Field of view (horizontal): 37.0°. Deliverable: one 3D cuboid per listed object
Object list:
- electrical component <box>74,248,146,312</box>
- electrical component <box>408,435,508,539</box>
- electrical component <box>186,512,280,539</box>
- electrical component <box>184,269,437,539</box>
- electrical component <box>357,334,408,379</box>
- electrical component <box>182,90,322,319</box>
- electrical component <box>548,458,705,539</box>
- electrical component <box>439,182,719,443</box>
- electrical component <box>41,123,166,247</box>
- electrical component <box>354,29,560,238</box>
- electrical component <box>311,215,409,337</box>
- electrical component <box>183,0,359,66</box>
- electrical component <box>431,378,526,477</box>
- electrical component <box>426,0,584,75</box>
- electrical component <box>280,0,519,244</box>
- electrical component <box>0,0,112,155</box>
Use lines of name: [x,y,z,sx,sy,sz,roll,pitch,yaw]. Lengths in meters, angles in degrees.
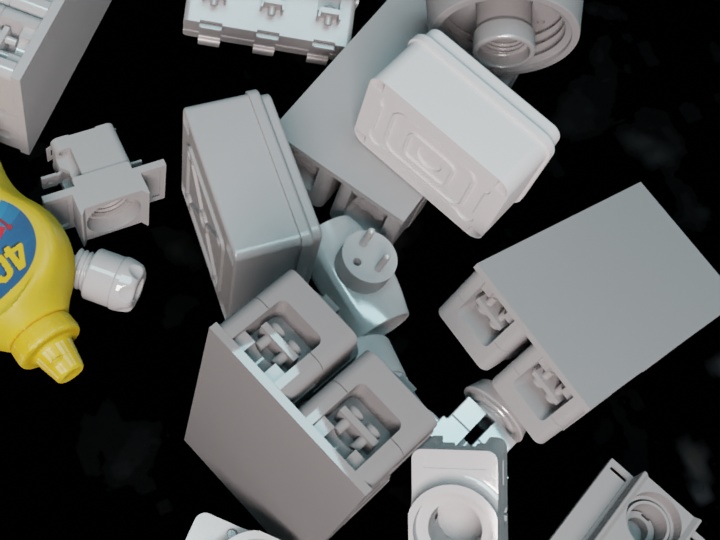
electrical component: [-0.168,0.002,0.677,0.061,0.035,0.035,20,62,-1]
electrical component: [0.058,0.146,0.624,0.050,0.056,0.089,-1,91,14]
electrical component: [-0.061,0.179,0.606,0.089,0.055,0.050,24,62,-1]
electrical component: [-0.032,0.085,0.583,0.060,0.186,0.105,-39,79,-26]
electrical component: [0.003,0.072,0.673,0.055,0.055,0.047,-14,65,-19]
electrical component: [-0.072,-0.037,0.677,0.056,0.108,0.108,-15,70,-16]
electrical component: [0.143,0.186,0.646,0.079,0.063,0.121,42,63,8]
electrical component: [0.150,0.025,0.699,0.186,0.060,0.105,-24,72,-41]
electrical component: [-0.170,-0.058,0.701,0.081,0.042,0.063,-20,70,-21]
electrical component: [0.060,-0.086,0.677,0.113,0.078,0.057,41,66,8]
electrical component: [0.000,0.000,0.690,0.043,0.079,0.077,-24,75,-29]
electrical component: [-0.064,-0.191,0.775,0.121,0.079,0.063,8,86,-9]
electrical component: [0.074,0.102,0.680,0.066,0.048,0.055,44,71,9]
electrical component: [0.095,-0.169,0.711,0.108,0.108,0.060,7,70,-10]
electrical component: [0.029,-0.114,0.763,0.105,0.060,0.186,35,63,5]
electrical component: [-0.220,-0.168,0.714,0.062,0.089,0.150,20,62,-3]
